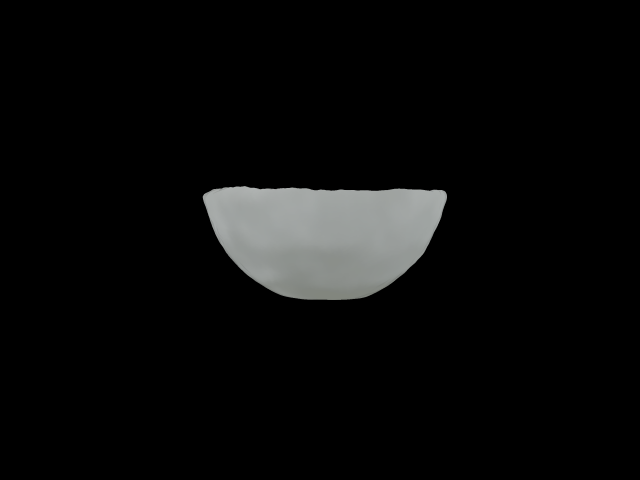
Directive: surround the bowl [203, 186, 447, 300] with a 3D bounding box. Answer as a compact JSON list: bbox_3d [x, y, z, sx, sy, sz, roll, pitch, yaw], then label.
[{"bbox_3d":[0.004,0.001,0.400,0.167,0.075,0.167,0,4,0],"label":"bowl"}]
